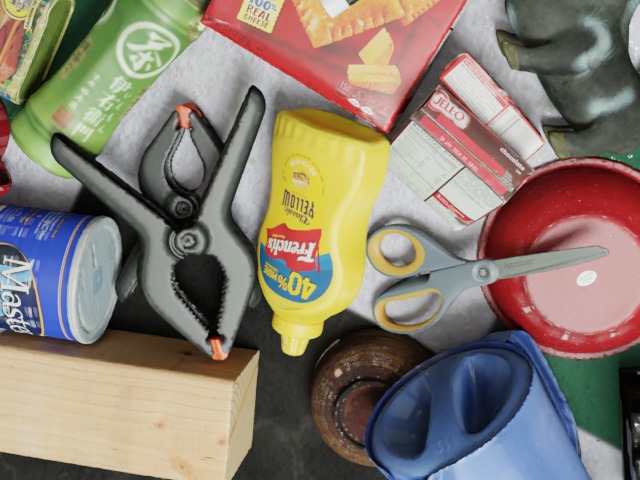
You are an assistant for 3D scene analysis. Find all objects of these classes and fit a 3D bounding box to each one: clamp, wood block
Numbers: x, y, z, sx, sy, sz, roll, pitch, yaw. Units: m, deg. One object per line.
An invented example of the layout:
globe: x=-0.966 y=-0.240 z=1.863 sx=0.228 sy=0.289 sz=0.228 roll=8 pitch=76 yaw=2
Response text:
clamp: x=-0.093 y=-0.011 z=0.822 sx=0.164 sy=0.036 sz=0.210 roll=-20 pitch=105 yaw=2
wood block: x=-0.163 y=0.129 z=0.871 sx=0.206 sy=0.090 sz=0.090 roll=7 pitch=102 yaw=9
clamp: x=-0.097 y=-0.021 z=0.859 sx=0.120 sy=0.039 sz=0.171 roll=9 pitch=105 yaw=-4

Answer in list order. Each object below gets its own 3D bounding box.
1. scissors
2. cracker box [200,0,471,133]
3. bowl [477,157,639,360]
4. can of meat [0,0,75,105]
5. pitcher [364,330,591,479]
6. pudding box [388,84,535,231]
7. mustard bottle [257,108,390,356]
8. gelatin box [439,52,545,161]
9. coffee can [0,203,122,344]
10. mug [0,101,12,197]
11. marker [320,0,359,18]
scissors: x=0.110 y=0.009 z=0.803 sx=0.202 sy=0.016 sz=0.096 roll=-31 pitch=83 yaw=36
cracker box: x=0.036 y=-0.210 z=0.780 sx=0.164 sy=0.072 sz=0.214 roll=32 pitch=104 yaw=2
bowl: x=0.199 y=0.021 z=0.806 sx=0.162 sy=0.055 sz=0.162 roll=2 pitch=102 yaw=10
can of meat: x=-0.253 y=-0.169 z=0.846 sx=0.084 sy=0.057 sz=0.102 roll=27 pitch=105 yaw=1
pitcher: x=0.152 y=0.196 z=0.798 sx=0.149 sy=0.145 sz=0.242 roll=-33 pitch=112 yaw=2
pudding box: x=0.095 y=-0.056 z=0.779 sx=0.090 sy=0.114 sz=0.039 roll=43 pitch=74 yaw=0
mustard bottle: x=-0.006 y=0.001 z=0.824 sx=0.096 sy=0.058 sz=0.192 roll=26 pitch=116 yaw=36
gelatin box: x=0.127 y=-0.099 z=0.785 sx=0.030 sy=0.073 sz=0.089 roll=-41 pitch=91 yaw=13
coffee can: x=-0.243 y=0.023 z=0.858 sx=0.140 sy=0.102 sz=0.103 roll=8 pitch=102 yaw=8
mug: x=-0.294 y=-0.079 z=0.857 sx=0.117 sy=0.081 sz=0.093 roll=42 pitch=105 yaw=0
marker: x=0.054 y=-0.194 z=0.733 sx=0.121 sy=0.020 sz=0.020 roll=-32 pitch=94 yaw=13
